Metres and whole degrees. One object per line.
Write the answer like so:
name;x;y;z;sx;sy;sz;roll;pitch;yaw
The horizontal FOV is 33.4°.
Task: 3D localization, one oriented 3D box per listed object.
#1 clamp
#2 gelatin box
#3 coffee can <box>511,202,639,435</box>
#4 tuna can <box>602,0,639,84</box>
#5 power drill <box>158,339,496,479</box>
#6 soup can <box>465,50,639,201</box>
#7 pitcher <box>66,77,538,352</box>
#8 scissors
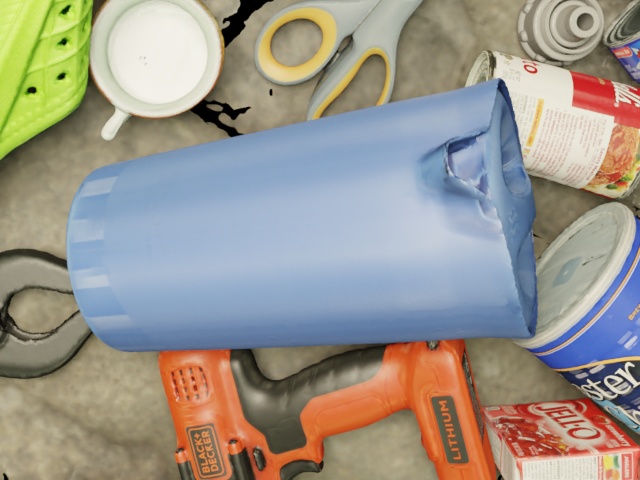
clamp;-0.208;0.042;0.640;0.171;0.039;0.120;-23;104;-4
gelatin box;0.143;0.124;0.649;0.073;0.089;0.030;-4;101;-4
coffee can;0.198;0.059;0.635;0.140;0.103;0.103;37;95;-9
tuna can;0.208;-0.129;0.615;0.086;0.086;0.033;-41;101;3
power drill;0.007;0.131;0.641;0.188;0.057;0.184;-12;101;11
soup can;0.137;-0.068;0.629;0.102;0.068;0.068;13;98;-5
pitcher;-0.004;0.001;0.585;0.243;0.145;0.149;-7;119;17
scissors;0.034;-0.150;0.616;0.096;0.016;0.202;28;108;0
